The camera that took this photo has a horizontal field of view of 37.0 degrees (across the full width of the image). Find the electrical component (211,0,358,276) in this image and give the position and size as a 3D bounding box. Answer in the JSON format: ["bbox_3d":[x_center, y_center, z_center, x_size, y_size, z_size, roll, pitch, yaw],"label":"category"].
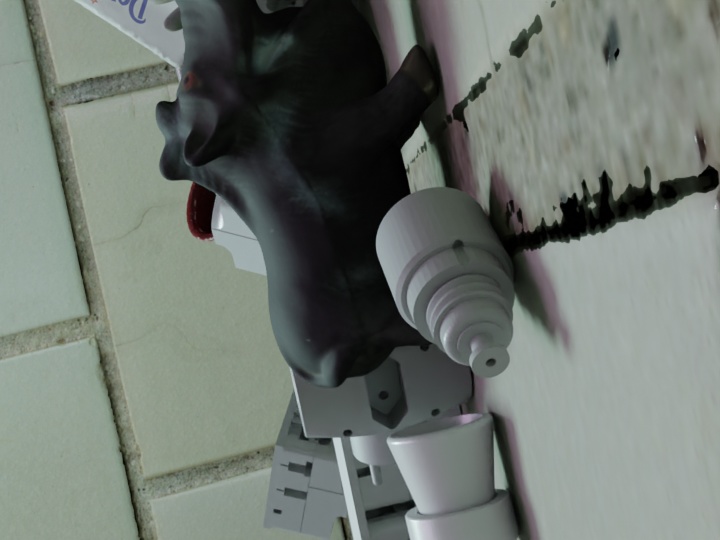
[{"bbox_3d":[-0.044,-0.078,0.613,0.186,0.060,0.105,89,-163,-65],"label":"electrical component"}]

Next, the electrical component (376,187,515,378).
[{"bbox_3d":[0.031,0.005,0.349,0.078,0.040,0.040,-109,9,-53],"label":"electrical component"}]

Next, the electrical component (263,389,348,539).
[{"bbox_3d":[-0.027,0.130,0.868,0.150,0.062,0.089,-74,-5,-57],"label":"electrical component"}]

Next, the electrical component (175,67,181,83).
[{"bbox_3d":[-0.072,-0.141,0.744,0.108,0.109,0.056,-133,29,-80],"label":"electrical component"}]

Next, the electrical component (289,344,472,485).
[{"bbox_3d":[0.011,0.063,0.494,0.043,0.077,0.079,-117,15,-69],"label":"electrical component"}]

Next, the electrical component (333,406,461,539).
[{"bbox_3d":[0.022,0.109,0.582,0.105,0.060,0.186,-125,24,-77],"label":"electrical component"}]

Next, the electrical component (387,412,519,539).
[{"bbox_3d":[0.039,0.090,0.441,0.045,0.045,0.055,145,112,-84],"label":"electrical component"}]
